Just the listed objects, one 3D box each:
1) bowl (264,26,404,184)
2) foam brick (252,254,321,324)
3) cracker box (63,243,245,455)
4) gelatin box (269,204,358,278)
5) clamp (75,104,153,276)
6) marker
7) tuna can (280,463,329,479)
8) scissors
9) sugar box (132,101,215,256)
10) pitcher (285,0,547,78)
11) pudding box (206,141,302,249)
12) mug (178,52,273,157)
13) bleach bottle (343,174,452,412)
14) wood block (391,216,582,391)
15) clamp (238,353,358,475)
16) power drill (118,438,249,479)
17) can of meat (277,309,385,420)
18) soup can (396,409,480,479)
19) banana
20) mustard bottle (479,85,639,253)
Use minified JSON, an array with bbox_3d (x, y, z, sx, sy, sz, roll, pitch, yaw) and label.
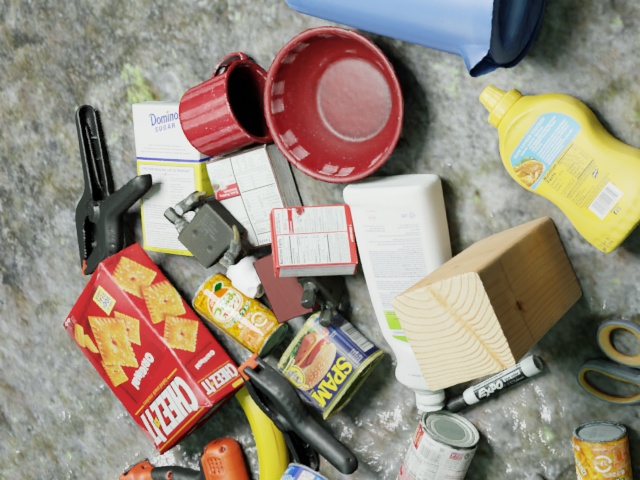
[{"bbox_3d":[0.023,-0.142,1.107,0.162,0.055,0.162,9,108,27],"label":"bowl"},{"bbox_3d":[-0.030,0.046,1.195,0.051,0.052,0.078,-21,93,33],"label":"foam brick"},{"bbox_3d":[-0.207,0.135,1.290,0.214,0.072,0.164,51,138,8],"label":"cracker box"},{"bbox_3d":[-0.008,0.001,1.138,0.089,0.030,0.073,-3,62,-6],"label":"gelatin box"},{"bbox_3d":[-0.268,-0.049,1.300,0.165,0.036,0.210,52,137,31],"label":"clamp"},{"bbox_3d":[0.181,0.154,1.126,0.121,0.020,0.020,-34,86,32],"label":"marker"},{"bbox_3d":[-0.009,0.298,1.243,0.086,0.033,0.086,28,153,15],"label":"tuna can"},{"bbox_3d":[0.347,0.129,1.025,0.202,0.016,0.096,5,107,29],"label":"scissors"},{"bbox_3d":[-0.165,-0.072,1.243,0.093,0.048,0.176,6,104,28],"label":"sugar box"},{"bbox_3d":[0.089,-0.258,1.004,0.243,0.149,0.145,18,128,28],"label":"pitcher"},{"bbox_3d":[-0.071,-0.048,1.199,0.090,0.039,0.113,-13,100,31],"label":"pudding box"},{"bbox_3d":[-0.099,-0.150,1.164,0.082,0.093,0.117,-17,66,37],"label":"mug"},{"bbox_3d":[0.093,0.060,1.124,0.103,0.068,0.251,-1,106,30],"label":"bleach bottle"},{"bbox_3d":[0.162,0.054,0.996,0.090,0.205,0.091,-22,92,32],"label":"wood block"},{"bbox_3d":[-0.035,0.207,1.224,0.171,0.039,0.120,51,147,2],"label":"clamp"},{"bbox_3d":[-0.158,0.345,1.355,0.188,0.057,0.184,-11,95,29],"label":"power drill"},{"bbox_3d":[0.010,0.136,1.197,0.084,0.057,0.102,43,120,15],"label":"can of meat"},{"bbox_3d":[0.125,0.243,1.155,0.069,0.068,0.102,28,116,20],"label":"soup can"},{"bbox_3d":[-0.068,0.242,1.287,0.070,0.037,0.198,-11,97,52],"label":"banana"},{"bbox_3d":[0.228,-0.082,1.006,0.192,0.058,0.096,41,125,13],"label":"mustard bottle"}]
